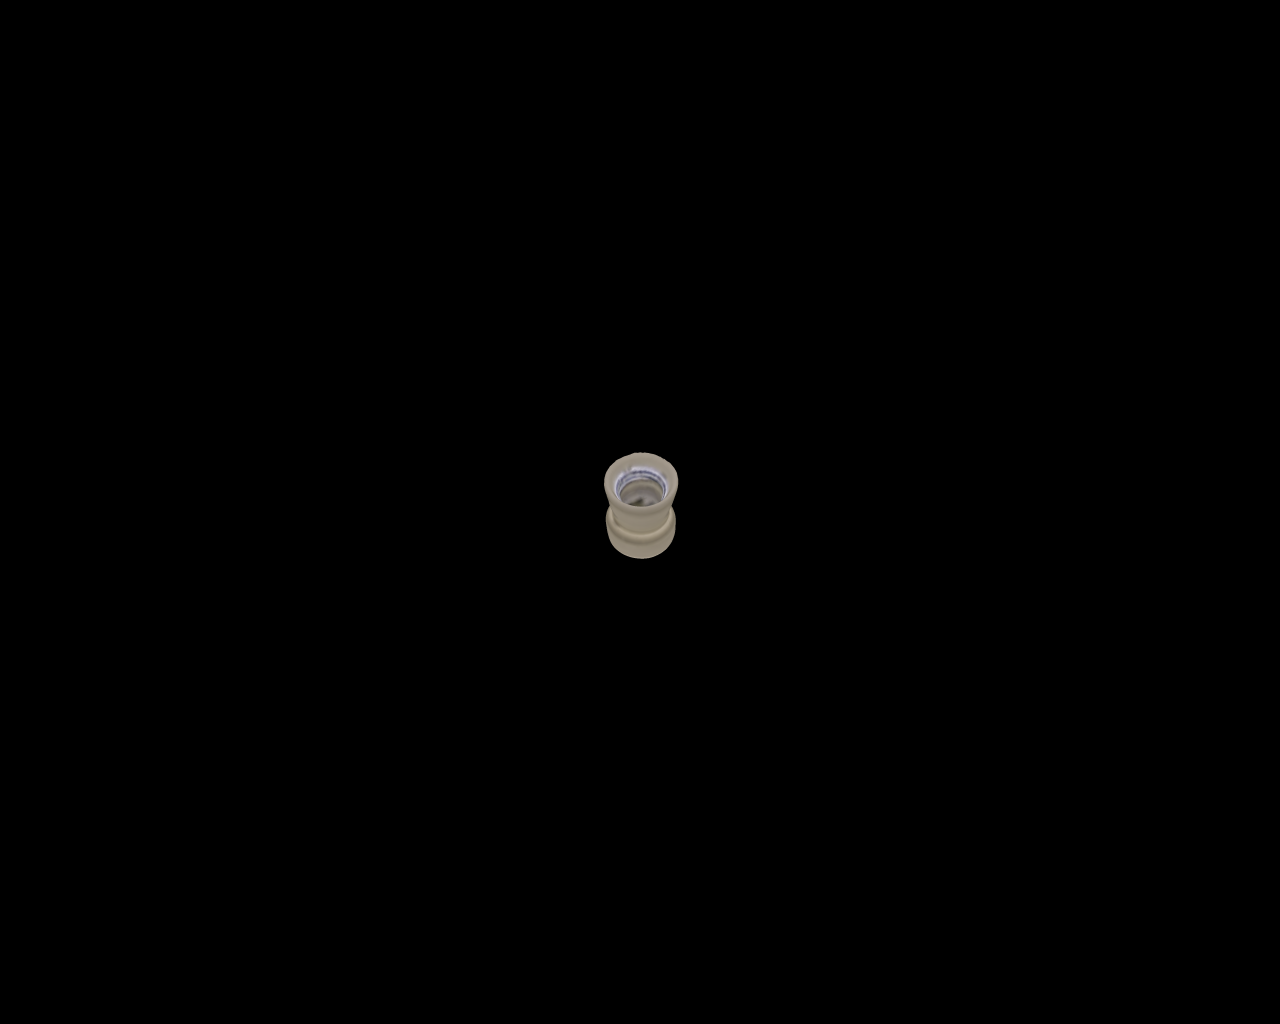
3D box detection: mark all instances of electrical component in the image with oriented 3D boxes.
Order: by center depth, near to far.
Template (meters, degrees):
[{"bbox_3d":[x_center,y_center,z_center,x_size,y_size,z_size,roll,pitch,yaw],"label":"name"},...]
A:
[{"bbox_3d":[0.001,-0.003,0.650,0.045,0.045,0.055,0,-38,0],"label":"electrical component"}]
